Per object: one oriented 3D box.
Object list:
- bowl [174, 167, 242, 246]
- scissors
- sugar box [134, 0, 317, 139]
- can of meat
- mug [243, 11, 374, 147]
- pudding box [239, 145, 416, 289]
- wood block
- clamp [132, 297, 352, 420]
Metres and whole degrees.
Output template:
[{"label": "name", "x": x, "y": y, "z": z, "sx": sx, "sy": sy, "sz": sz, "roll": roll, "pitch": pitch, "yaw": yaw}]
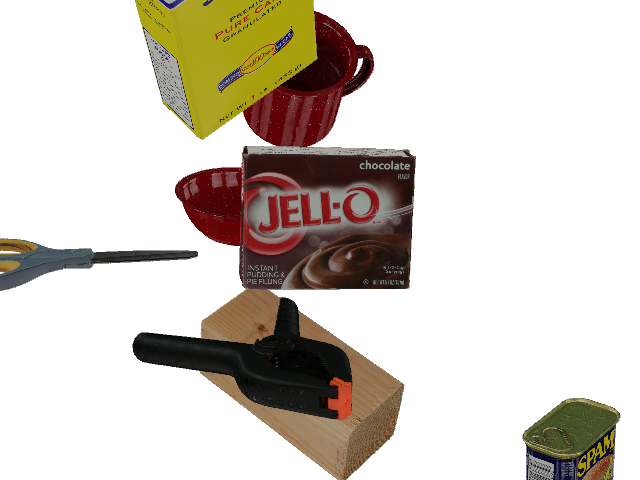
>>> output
[{"label": "bowl", "x": -0.100, "y": -0.037, "z": 1.318, "sx": 0.162, "sy": 0.055, "sz": 0.162, "roll": 4, "pitch": 25, "yaw": -2}, {"label": "scissors", "x": -0.210, "y": 0.022, "z": 0.871, "sx": 0.202, "sy": 0.016, "sz": 0.096, "roll": 4, "pitch": 23, "yaw": 10}, {"label": "sugar box", "x": -0.050, "y": -0.138, "z": 0.559, "sx": 0.093, "sy": 0.048, "sz": 0.176, "roll": -38, "pitch": -22, "yaw": -17}, {"label": "can of meat", "x": 0.228, "y": 0.205, "z": 0.973, "sx": 0.058, "sy": 0.084, "sz": 0.101, "roll": 14, "pitch": 26, "yaw": 39}, {"label": "mug", "x": -0.011, "y": -0.134, "z": 0.889, "sx": 0.117, "sy": 0.093, "sz": 0.082, "roll": -17, "pitch": -27, "yaw": -19}, {"label": "pudding box", "x": 0.004, "y": -0.016, "z": 0.701, "sx": 0.113, "sy": 0.090, "sz": 0.039, "roll": 0, "pitch": 17, "yaw": -7}, {"label": "wood block", "x": -0.023, "y": 0.146, "z": 1.131, "sx": 0.206, "sy": 0.090, "sz": 0.090, "roll": 33, "pitch": 49, "yaw": 26}, {"label": "clamp", "x": -0.035, "y": 0.096, "z": 0.892, "sx": 0.164, "sy": 0.036, "sz": 0.210, "roll": -17, "pitch": 23, "yaw": -40}]
